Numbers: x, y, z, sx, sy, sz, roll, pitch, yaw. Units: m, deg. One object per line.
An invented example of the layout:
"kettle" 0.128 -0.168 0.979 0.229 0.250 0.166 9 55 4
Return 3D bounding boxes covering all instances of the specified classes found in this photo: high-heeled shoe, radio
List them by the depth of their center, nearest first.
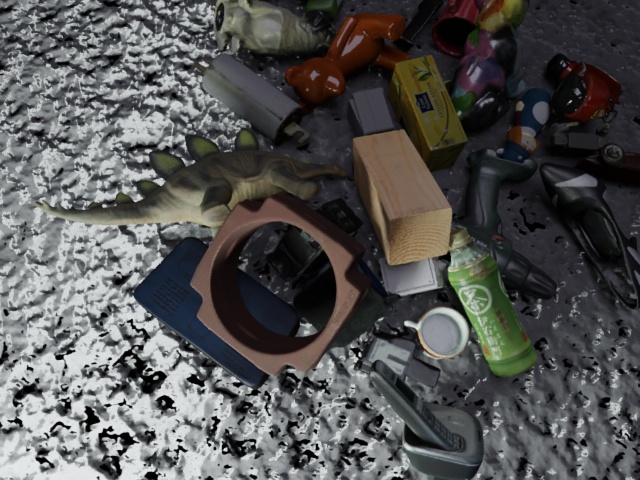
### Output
"radio" -0.149 0.107 0.809 0.230 0.073 0.131 35 74 8
"high-heeled shoe" 0.422 -0.005 0.836 0.248 0.086 0.145 35 55 -9

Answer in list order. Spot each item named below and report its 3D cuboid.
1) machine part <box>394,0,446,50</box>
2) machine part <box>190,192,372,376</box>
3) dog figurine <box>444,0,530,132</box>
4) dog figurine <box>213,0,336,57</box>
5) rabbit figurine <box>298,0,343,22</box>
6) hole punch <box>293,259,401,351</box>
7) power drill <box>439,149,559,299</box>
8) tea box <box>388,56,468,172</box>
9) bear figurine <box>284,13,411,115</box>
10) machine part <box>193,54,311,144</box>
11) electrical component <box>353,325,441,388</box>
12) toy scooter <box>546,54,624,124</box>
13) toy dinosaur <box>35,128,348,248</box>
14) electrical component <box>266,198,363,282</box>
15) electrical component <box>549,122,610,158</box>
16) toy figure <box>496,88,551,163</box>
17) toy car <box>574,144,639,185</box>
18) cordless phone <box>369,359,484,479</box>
"machine part" 0.188 -0.410 0.987 0.039 0.084 0.139 38 83 -16
"machine part" -0.050 0.055 0.707 0.201 0.087 0.201 35 102 11
"dog figurine" 0.267 -0.307 0.869 0.109 0.219 0.191 35 72 32
"dog figurine" -0.082 -0.382 0.971 0.190 0.121 0.172 -1 37 -33
"rabbit figurine" -0.041 -0.498 0.987 0.170 0.121 0.159 11 68 18
"hole punch" 0.034 0.083 0.805 0.142 0.092 0.115 -40 103 12
"power drill" 0.286 -0.031 0.865 0.232 0.086 0.207 18 80 7
"tea box" 0.177 -0.208 0.904 0.068 0.098 0.169 -17 72 -7
"bear figurine" 0.044 -0.292 0.908 0.132 0.120 0.196 31 70 30
"machine part" -0.115 -0.242 0.919 0.243 0.079 0.079 36 75 11
"electrical component" 0.117 0.181 0.802 0.119 0.047 0.075 20 73 5
"toy scooter" 0.464 -0.250 0.922 0.135 0.075 0.184 26 41 -8
"toy dinosaur" -0.167 -0.074 0.819 0.471 0.105 0.199 -15 48 -27
"electrical component" -0.002 -0.002 0.815 0.058 0.134 0.115 51 121 11
"electrical component" 0.435 -0.168 0.903 0.102 0.078 0.045 4 87 3
"toy figure" 0.351 -0.188 0.921 0.064 0.057 0.154 23 73 7
"toy car" 0.529 -0.118 0.887 0.202 0.089 0.053 9 74 3
"cordless phone" 0.133 0.230 0.729 0.089 0.146 0.184 -41 86 16
